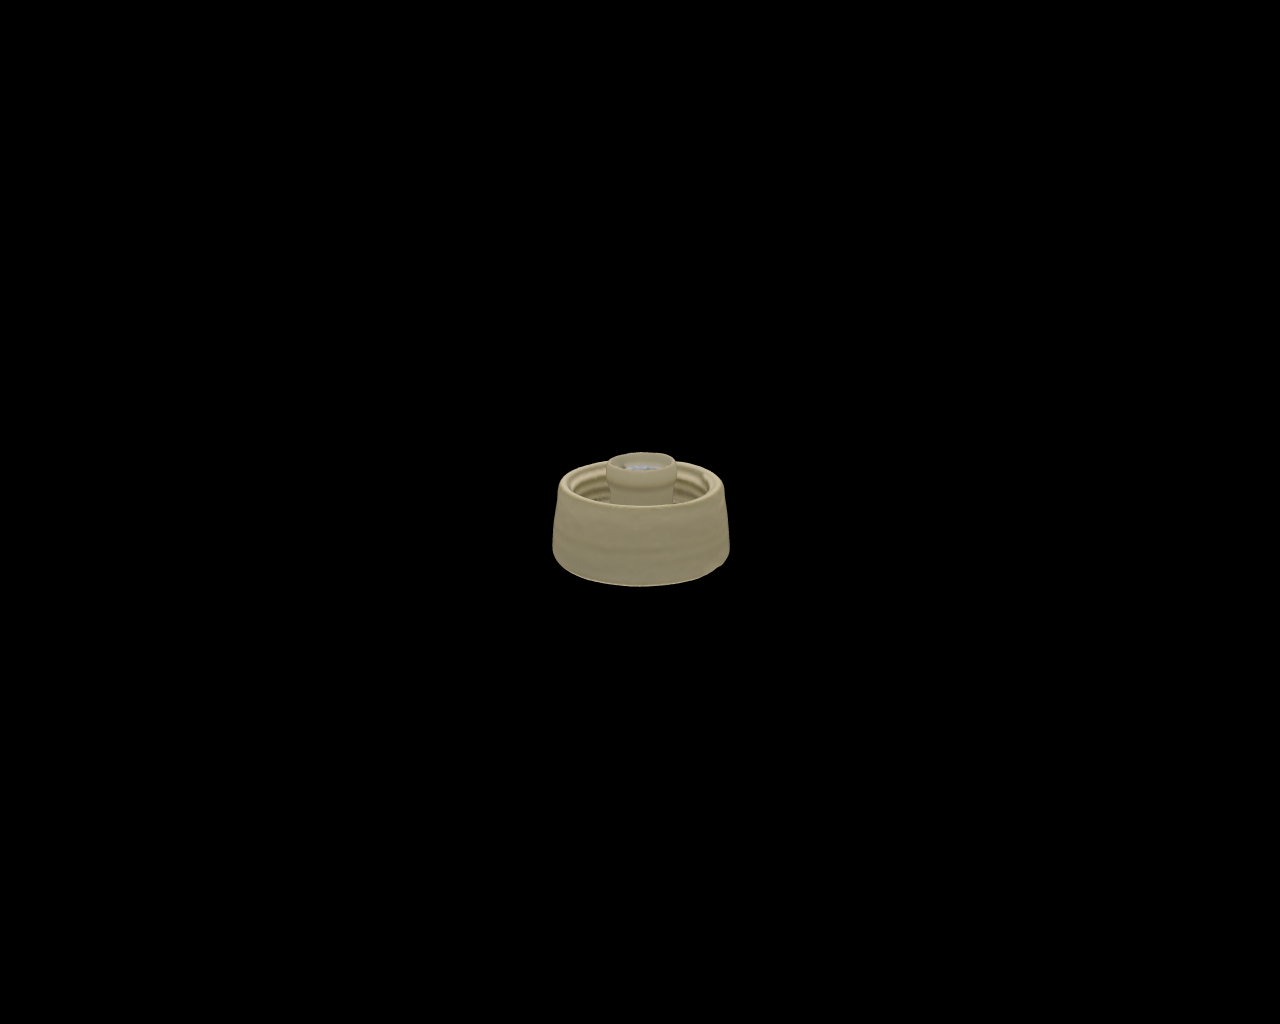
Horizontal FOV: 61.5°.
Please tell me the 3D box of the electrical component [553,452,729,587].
[{"bbox_3d":[0.001,-0.003,0.650,0.108,0.060,0.108,0,18,0],"label":"electrical component"}]
